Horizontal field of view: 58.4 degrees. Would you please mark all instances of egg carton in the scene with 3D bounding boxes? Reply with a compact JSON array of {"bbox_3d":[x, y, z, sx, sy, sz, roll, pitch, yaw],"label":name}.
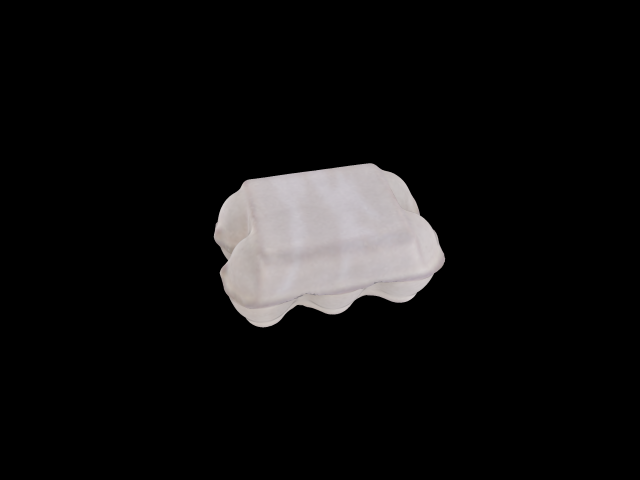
[{"bbox_3d":[0.004,0.001,0.400,0.150,0.069,0.107,-10,43,-11],"label":"egg carton"}]
